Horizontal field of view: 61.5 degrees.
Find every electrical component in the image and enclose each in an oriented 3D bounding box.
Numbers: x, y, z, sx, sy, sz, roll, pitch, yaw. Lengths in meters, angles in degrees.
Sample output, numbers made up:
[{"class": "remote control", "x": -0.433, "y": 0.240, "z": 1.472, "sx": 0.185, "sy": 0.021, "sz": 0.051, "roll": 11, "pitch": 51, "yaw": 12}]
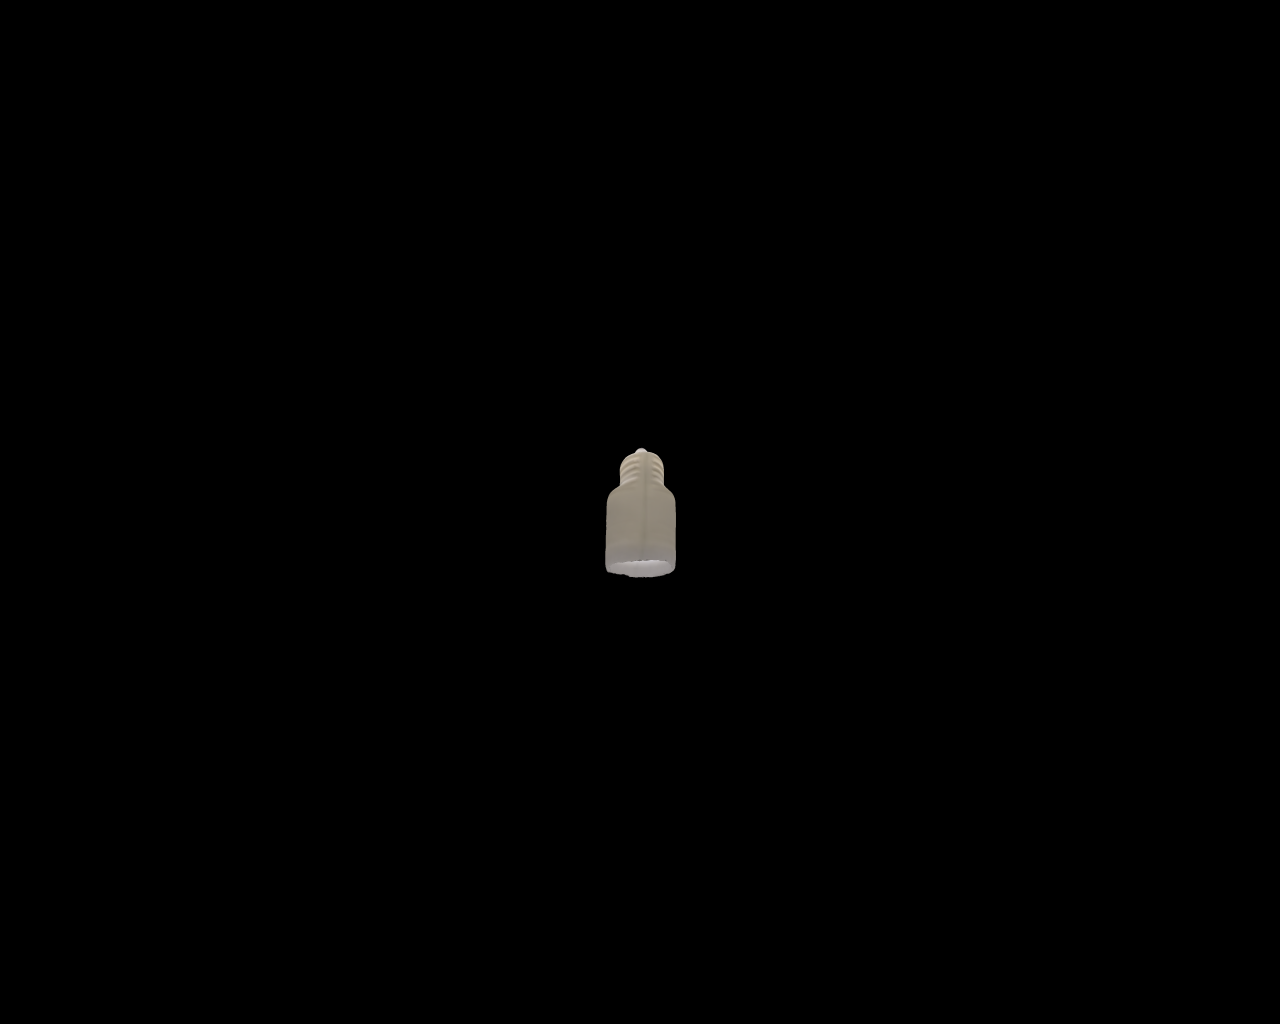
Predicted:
[{"class": "electrical component", "x": 0.001, "y": -0.003, "z": 0.650, "sx": 0.043, "sy": 0.081, "sz": 0.043, "roll": 0, "pitch": -19, "yaw": 0}]
